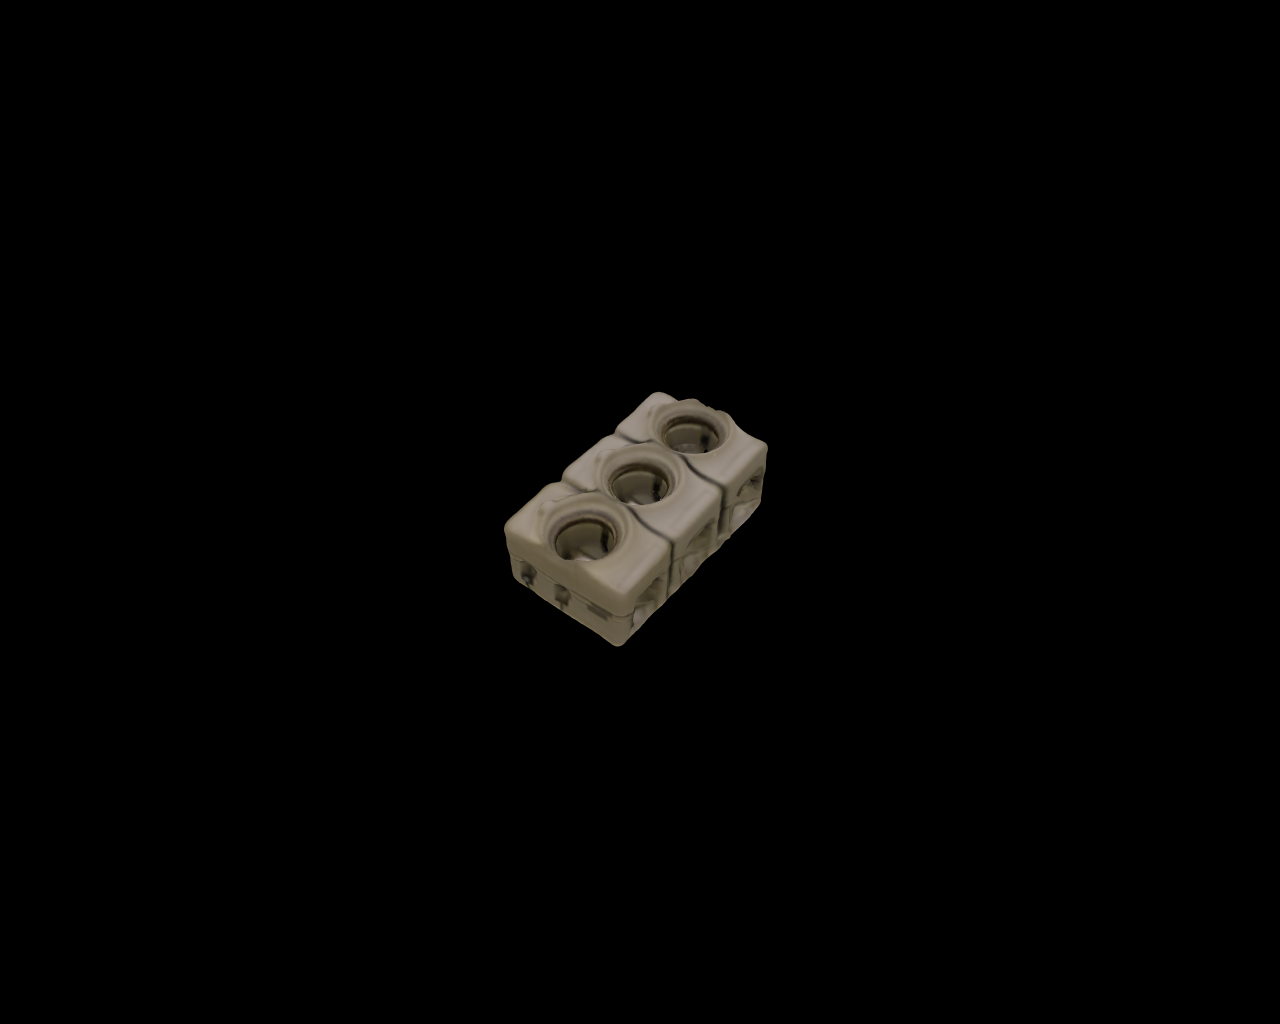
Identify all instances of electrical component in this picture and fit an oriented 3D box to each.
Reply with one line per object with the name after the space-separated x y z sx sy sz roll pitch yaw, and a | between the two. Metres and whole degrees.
0.001 -0.003 0.650 0.089 0.061 0.150 30 54 24 | electrical component
